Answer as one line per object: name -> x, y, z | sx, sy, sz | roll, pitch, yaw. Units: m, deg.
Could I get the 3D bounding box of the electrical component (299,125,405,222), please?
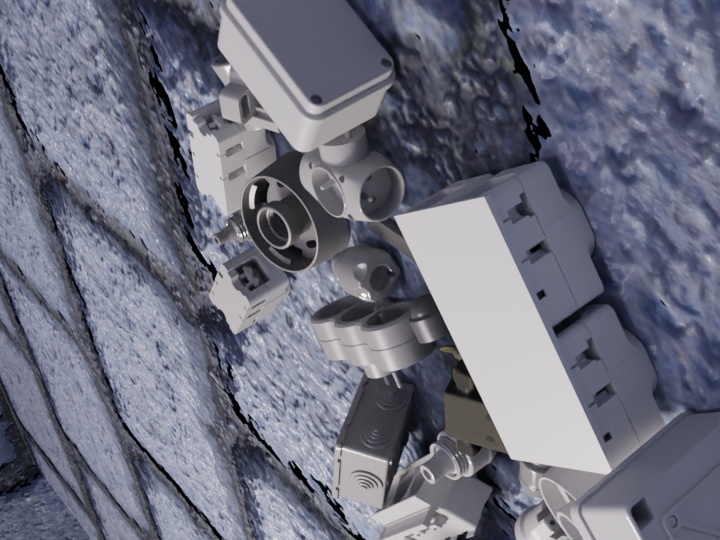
electrical component -> -0.010, -0.082, 0.800 | 0.077, 0.044, 0.079 | 28, 140, 47

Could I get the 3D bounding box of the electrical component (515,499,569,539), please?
electrical component -> 0.146, 0.195, 0.825 | 0.040, 0.040, 0.046 | 51, 147, 16

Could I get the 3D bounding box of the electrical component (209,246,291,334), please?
electrical component -> -0.107, 0.017, 1.065 | 0.050, 0.056, 0.089 | 54, 154, 10

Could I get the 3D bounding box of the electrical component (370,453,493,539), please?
electrical component -> 0.063, 0.204, 0.944 | 0.063, 0.078, 0.121 | 31, 154, -5

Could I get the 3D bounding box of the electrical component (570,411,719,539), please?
electrical component -> 0.193, 0.152, 0.615 | 0.108, 0.109, 0.056 | 61, 152, -3

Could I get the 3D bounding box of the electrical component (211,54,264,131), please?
electrical component -> -0.088, -0.147, 0.875 | 0.044, 0.044, 0.065 | 20, 139, 53

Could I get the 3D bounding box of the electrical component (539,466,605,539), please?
electrical component -> 0.173, 0.163, 0.741 | 0.099, 0.064, 0.099 | 51, 167, 17

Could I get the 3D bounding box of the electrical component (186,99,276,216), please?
electrical component -> -0.111, -0.103, 0.943 | 0.050, 0.056, 0.089 | 41, 149, 32

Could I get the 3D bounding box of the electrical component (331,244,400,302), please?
electrical component -> 0.000, 0.000, 0.871 | 0.062, 0.043, 0.043 | 21, 135, 54

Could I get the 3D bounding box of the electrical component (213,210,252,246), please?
electrical component -> -0.108, -0.041, 0.997 | 0.035, 0.061, 0.035 | 42, 149, 32

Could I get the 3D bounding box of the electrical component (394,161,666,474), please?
electrical component -> 0.110, 0.030, 0.686 | 0.105, 0.060, 0.186 | -7, 111, 62

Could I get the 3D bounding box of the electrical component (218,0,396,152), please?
electrical component -> -0.038, -0.149, 0.740 | 0.113, 0.078, 0.057 | 53, 156, 12

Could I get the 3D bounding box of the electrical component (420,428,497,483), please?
electrical component -> 0.077, 0.148, 0.869 | 0.043, 0.062, 0.043 | 42, 149, 32

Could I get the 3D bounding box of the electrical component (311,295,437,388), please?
electrical component -> 0.016, 0.066, 0.902 | 0.138, 0.052, 0.073 | 3, 120, 60

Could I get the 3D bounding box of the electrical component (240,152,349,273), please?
electrical component -> -0.053, -0.049, 0.918 | 0.099, 0.064, 0.099 | 25, 132, 32

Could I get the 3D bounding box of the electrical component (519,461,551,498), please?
electrical component -> 0.134, 0.137, 0.788 | 0.035, 0.035, 0.061 | 35, 143, 40

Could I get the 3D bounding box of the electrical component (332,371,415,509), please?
electrical component -> 0.013, 0.150, 0.948 | 0.048, 0.099, 0.099 | 15, 139, 10

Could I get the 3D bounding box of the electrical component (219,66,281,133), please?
electrical component -> -0.058, -0.135, 0.802 | 0.057, 0.078, 0.058 | 20, 138, 23

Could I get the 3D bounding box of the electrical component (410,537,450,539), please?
electrical component -> 0.067, 0.269, 1.037 | 0.055, 0.048, 0.066 | 37, 147, 52
